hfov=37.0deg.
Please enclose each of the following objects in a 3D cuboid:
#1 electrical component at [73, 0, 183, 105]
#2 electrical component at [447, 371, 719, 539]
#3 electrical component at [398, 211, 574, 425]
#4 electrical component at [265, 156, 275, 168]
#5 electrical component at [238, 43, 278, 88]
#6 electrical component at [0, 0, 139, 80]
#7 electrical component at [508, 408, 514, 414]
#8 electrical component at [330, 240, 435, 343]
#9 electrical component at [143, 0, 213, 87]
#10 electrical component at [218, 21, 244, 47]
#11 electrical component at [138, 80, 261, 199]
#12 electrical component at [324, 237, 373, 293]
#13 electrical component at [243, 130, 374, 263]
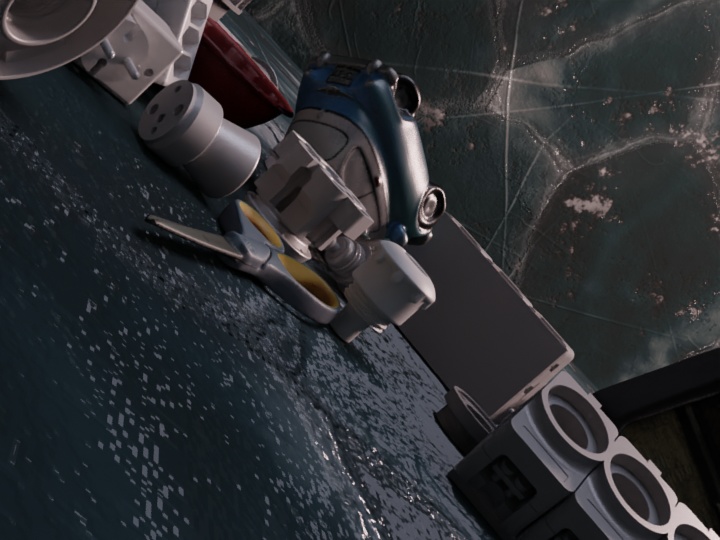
[{"bbox_3d":[-0.139,-0.128,0.590,0.083,0.047,0.075,41,10,-44],"label":"electrical component"},{"bbox_3d":[0.136,0.139,0.604,0.150,0.061,0.089,49,32,9],"label":"electrical component"},{"bbox_3d":[0.087,0.039,0.857,0.150,0.089,0.062,50,8,19],"label":"electrical component"},{"bbox_3d":[-0.035,-0.072,0.936,0.099,0.064,0.099,43,-6,6],"label":"electrical component"},{"bbox_3d":[-0.104,-0.159,0.924,0.078,0.058,0.057,49,10,13],"label":"electrical component"},{"bbox_3d":[-0.133,-0.121,0.409,0.064,0.099,0.099,56,9,17],"label":"electrical component"},{"bbox_3d":[0.136,0.132,0.802,0.073,0.052,0.138,46,8,-13],"label":"electrical component"},{"bbox_3d":[0.010,0.017,0.636,0.048,0.062,0.048,47,7,-8],"label":"electrical component"},{"bbox_3d":[-0.144,-0.158,0.685,0.077,0.065,0.047,19,6,4],"label":"electrical component"},{"bbox_3d":[-0.147,-0.210,0.976,0.076,0.047,0.065,46,8,-17],"label":"electrical component"},{"bbox_3d":[-0.089,-0.073,0.598,0.055,0.045,0.045,41,10,-40],"label":"electrical component"},{"bbox_3d":[0.000,0.000,0.752,0.078,0.040,0.040,42,10,-40],"label":"electrical component"},{"bbox_3d":[-0.038,-0.040,0.677,0.078,0.057,0.058,51,8,23],"label":"electrical component"}]
